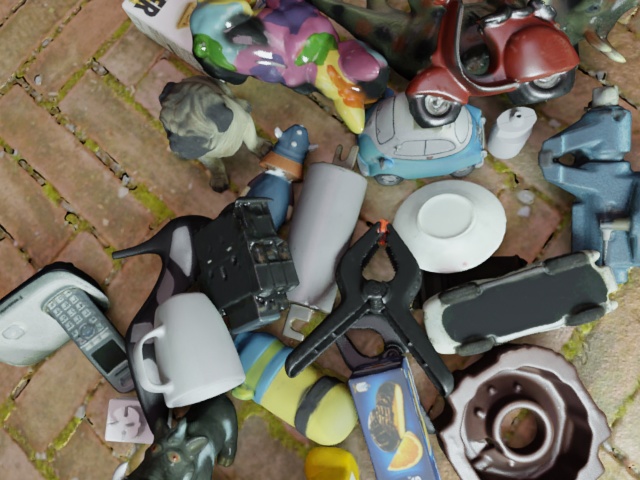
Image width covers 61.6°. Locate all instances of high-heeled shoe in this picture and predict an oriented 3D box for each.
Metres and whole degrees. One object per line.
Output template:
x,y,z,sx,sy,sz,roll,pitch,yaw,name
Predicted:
-0.161,0.090,0.642,0.145,0.086,0.248,-10,76,-22,high-heeled shoe

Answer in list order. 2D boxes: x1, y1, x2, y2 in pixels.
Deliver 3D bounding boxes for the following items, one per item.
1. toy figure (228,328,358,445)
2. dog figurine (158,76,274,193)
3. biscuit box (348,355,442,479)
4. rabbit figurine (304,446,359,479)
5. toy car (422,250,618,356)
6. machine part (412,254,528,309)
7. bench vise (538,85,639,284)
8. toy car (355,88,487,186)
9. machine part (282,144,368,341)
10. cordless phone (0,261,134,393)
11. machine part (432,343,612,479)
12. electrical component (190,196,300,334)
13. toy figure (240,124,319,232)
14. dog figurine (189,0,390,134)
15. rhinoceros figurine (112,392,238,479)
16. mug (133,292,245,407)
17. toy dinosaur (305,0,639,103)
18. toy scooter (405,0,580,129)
-0.041,0.162,0.607,0.180,0.089,0.082,34,92,10,toy figure
-0.149,-0.160,0.637,0.172,0.190,0.121,41,86,15,dog figurine
0.089,0.231,0.570,0.063,0.059,0.202,-17,87,11,biscuit box
-0.038,0.314,0.551,0.173,0.162,0.121,-11,114,20,rabbit figurine
0.211,0.068,0.574,0.202,0.056,0.073,-18,82,8,toy car
0.176,0.043,0.629,0.139,0.039,0.084,-3,73,9,machine part
0.364,-0.058,0.572,0.241,0.128,0.223,0,86,26,bench vise
0.119,-0.128,0.639,0.162,0.103,0.109,2,80,10,toy car
-0.001,-0.002,0.642,0.079,0.079,0.243,15,82,10,machine part
-0.311,0.131,0.663,0.146,0.089,0.184,-37,95,-1,cordless phone
0.210,0.199,0.571,0.179,0.056,0.179,0,84,-1,machine part
-0.085,0.032,0.598,0.115,0.058,0.134,-32,70,44,electrical component
-0.056,-0.073,0.672,0.058,0.064,0.154,11,75,51,toy figure
-0.027,-0.208,0.623,0.191,0.108,0.219,-19,50,-34,dog figurine
-0.142,0.228,0.561,0.073,0.190,0.112,23,109,11,rhinoceros figurine
-0.143,0.112,0.559,0.081,0.109,0.107,-42,61,40,mug
0.168,-0.253,0.656,0.405,0.131,0.192,-7,77,13,toy dinosaur
0.172,-0.198,0.552,0.184,0.075,0.135,-13,103,-1,toy scooter
